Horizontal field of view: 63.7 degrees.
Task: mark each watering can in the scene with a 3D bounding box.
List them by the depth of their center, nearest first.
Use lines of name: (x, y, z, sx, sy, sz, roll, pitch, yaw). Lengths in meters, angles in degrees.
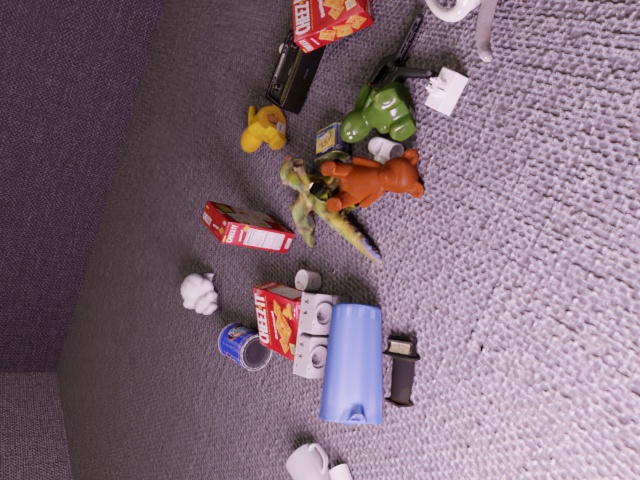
watering can: (0.314, -0.514, 1.001, 0.220, 0.103, 0.355, -48, 45, 34)

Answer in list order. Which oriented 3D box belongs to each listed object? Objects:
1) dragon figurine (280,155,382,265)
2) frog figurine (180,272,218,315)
dragon figurine: (0.004, -0.066, 1.303, 0.416, 0.123, 0.238, 62, 152, 19)
frog figurine: (-0.411, 0.191, 1.746, 0.136, 0.121, 0.163, -38, 38, 17)
